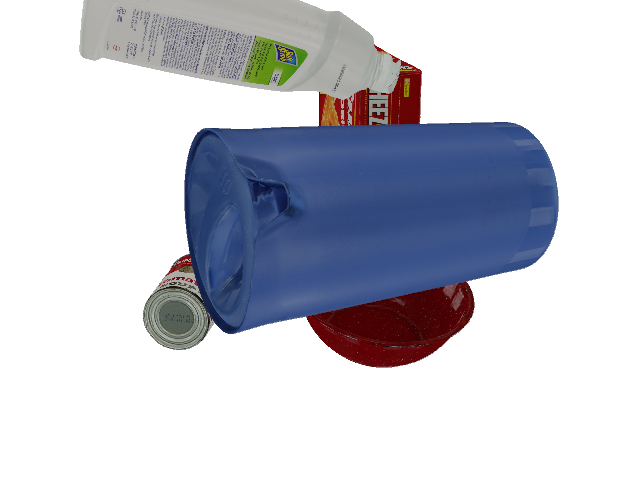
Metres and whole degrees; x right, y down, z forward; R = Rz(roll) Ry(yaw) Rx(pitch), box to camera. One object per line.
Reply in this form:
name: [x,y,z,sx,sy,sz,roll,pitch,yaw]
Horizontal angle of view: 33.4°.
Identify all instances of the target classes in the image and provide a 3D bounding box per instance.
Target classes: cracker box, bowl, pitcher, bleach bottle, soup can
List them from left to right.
soup can: [-0.134,0.061,1.075,0.068,0.068,0.102,0,18,8]
bleach bottle: [-0.061,-0.160,0.856,0.250,0.068,0.103,15,-29,-8]
cracker box: [0.047,-0.114,1.127,0.072,0.164,0.214,-3,18,-8]
pitcher: [0.032,-0.017,0.740,0.242,0.145,0.149,-7,34,-24]
bowl: [0.051,0.062,0.938,0.162,0.055,0.162,6,32,-4]
